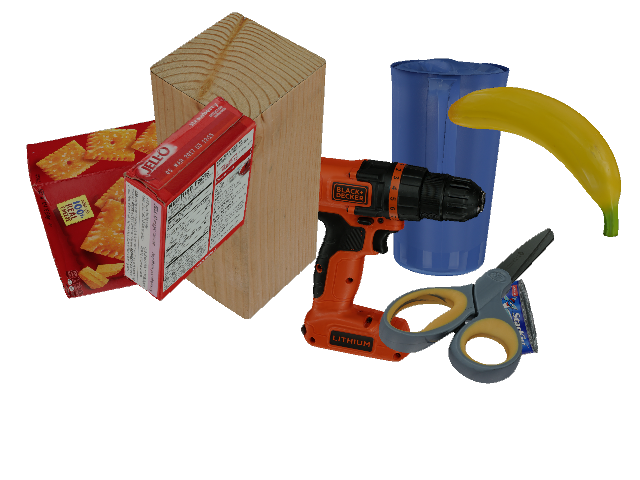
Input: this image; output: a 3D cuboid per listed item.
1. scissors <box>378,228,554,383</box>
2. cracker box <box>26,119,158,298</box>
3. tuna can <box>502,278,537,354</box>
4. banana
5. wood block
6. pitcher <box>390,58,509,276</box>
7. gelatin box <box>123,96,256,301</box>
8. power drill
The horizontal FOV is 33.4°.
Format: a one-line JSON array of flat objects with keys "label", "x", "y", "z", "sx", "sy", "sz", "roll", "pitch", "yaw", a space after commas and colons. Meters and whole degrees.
[{"label": "scissors", "x": 0.125, "y": 0.041, "z": 0.701, "sx": 0.201, "sy": 0.016, "sz": 0.096, "roll": -19, "pitch": 42, "yaw": -37}, {"label": "cracker box", "x": -0.165, "y": -0.035, "z": 1.056, "sx": 0.213, "sy": 0.072, "sz": 0.164, "roll": -12, "pitch": -43, "yaw": -9}, {"label": "tuna can", "x": 0.223, "y": 0.089, "z": 1.221, "sx": 0.034, "sy": 0.086, "sz": 0.086, "roll": -13, "pitch": -3, "yaw": 15}, {"label": "banana", "x": 0.175, "y": -0.083, "z": 0.859, "sx": 0.037, "sy": 0.070, "sz": 0.198, "roll": 4, "pitch": 31, "yaw": -42}, {"label": "wood block", "x": -0.060, "y": -0.051, "z": 0.803, "sx": 0.090, "sy": 0.206, "sz": 0.090, "roll": 33, "pitch": 55, "yaw": 24}, {"label": "pitcher", "x": 0.140, "y": -0.084, "z": 1.227, "sx": 0.149, "sy": 0.243, "sz": 0.145, "roll": -9, "pitch": 19, "yaw": -32}, {"label": "gelatin box", "x": -0.070, "y": -0.021, "z": 0.559, "sx": 0.030, "sy": 0.073, "sz": 0.089, "roll": 34, "pitch": -35, "yaw": 16}, {"label": "power drill", "x": 0.056, "y": 0.016, "z": 1.001, "sx": 0.185, "sy": 0.188, "sz": 0.057, "roll": 9, "pitch": 20, "yaw": 17}]
